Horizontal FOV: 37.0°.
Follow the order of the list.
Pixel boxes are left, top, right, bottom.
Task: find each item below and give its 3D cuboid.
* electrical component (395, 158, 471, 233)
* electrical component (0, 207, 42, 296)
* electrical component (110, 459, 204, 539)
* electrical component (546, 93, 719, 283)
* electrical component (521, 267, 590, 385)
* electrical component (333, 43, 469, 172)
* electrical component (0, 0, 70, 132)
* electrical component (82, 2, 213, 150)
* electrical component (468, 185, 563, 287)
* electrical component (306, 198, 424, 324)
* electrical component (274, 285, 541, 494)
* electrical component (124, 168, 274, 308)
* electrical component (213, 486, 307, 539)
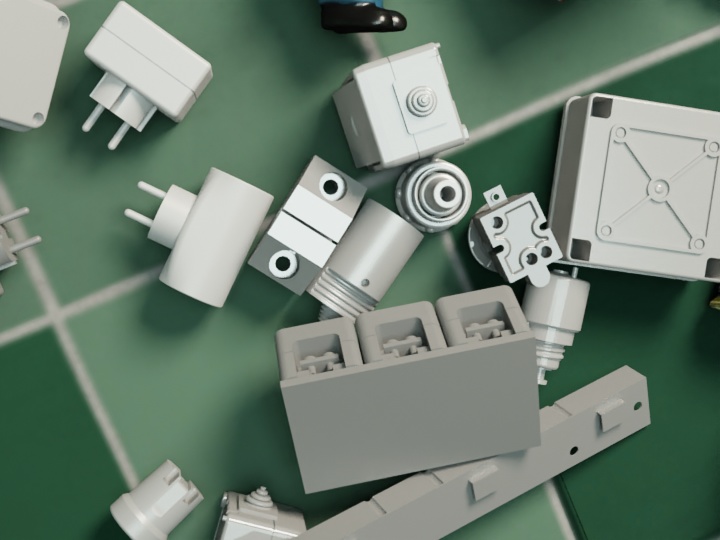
[{"bbox_3d":[0.049,-0.047,0.673,0.048,0.062,0.048,0,93,-6],"label":"electrical component"},{"bbox_3d":[-0.233,-0.014,0.651,0.077,0.047,0.065,-22,95,-5],"label":"electrical component"},{"bbox_3d":[-0.127,0.148,0.677,0.046,0.040,0.040,-43,97,-8],"label":"electrical component"},{"bbox_3d":[0.182,-0.052,0.691,0.109,0.056,0.108,8,92,-7],"label":"electrical component"},{"bbox_3d":[0.123,0.035,0.697,0.040,0.040,0.078,12,92,-7],"label":"electrical component"},{"bbox_3d":[0.023,-0.095,0.650,0.061,0.096,0.061,-19,95,-5],"label":"electrical component"},{"bbox_3d":[-0.230,-0.129,0.609,0.057,0.113,0.078,16,92,36],"label":"electrical component"},{"bbox_3d":[-0.139,-0.110,0.656,0.066,0.047,0.076,35,89,-7],"label":"electrical component"},{"bbox_3d":[0.096,-0.021,0.683,0.048,0.055,0.066,-27,96,-4],"label":"electrical component"},{"bbox_3d":[0.000,0.000,0.680,0.043,0.043,0.081,35,89,-7],"label":"electrical component"},{"bbox_3d":[0.029,0.071,0.664,0.150,0.061,0.089,-11,125,-3],"label":"electrical component"},{"bbox_3d":[-0.105,-0.028,0.667,0.079,0.043,0.077,25,90,-7],"label":"electrical component"},{"bbox_3d":[-0.065,0.184,0.674,0.061,0.062,0.096,16,91,-7],"label":"electrical component"}]
